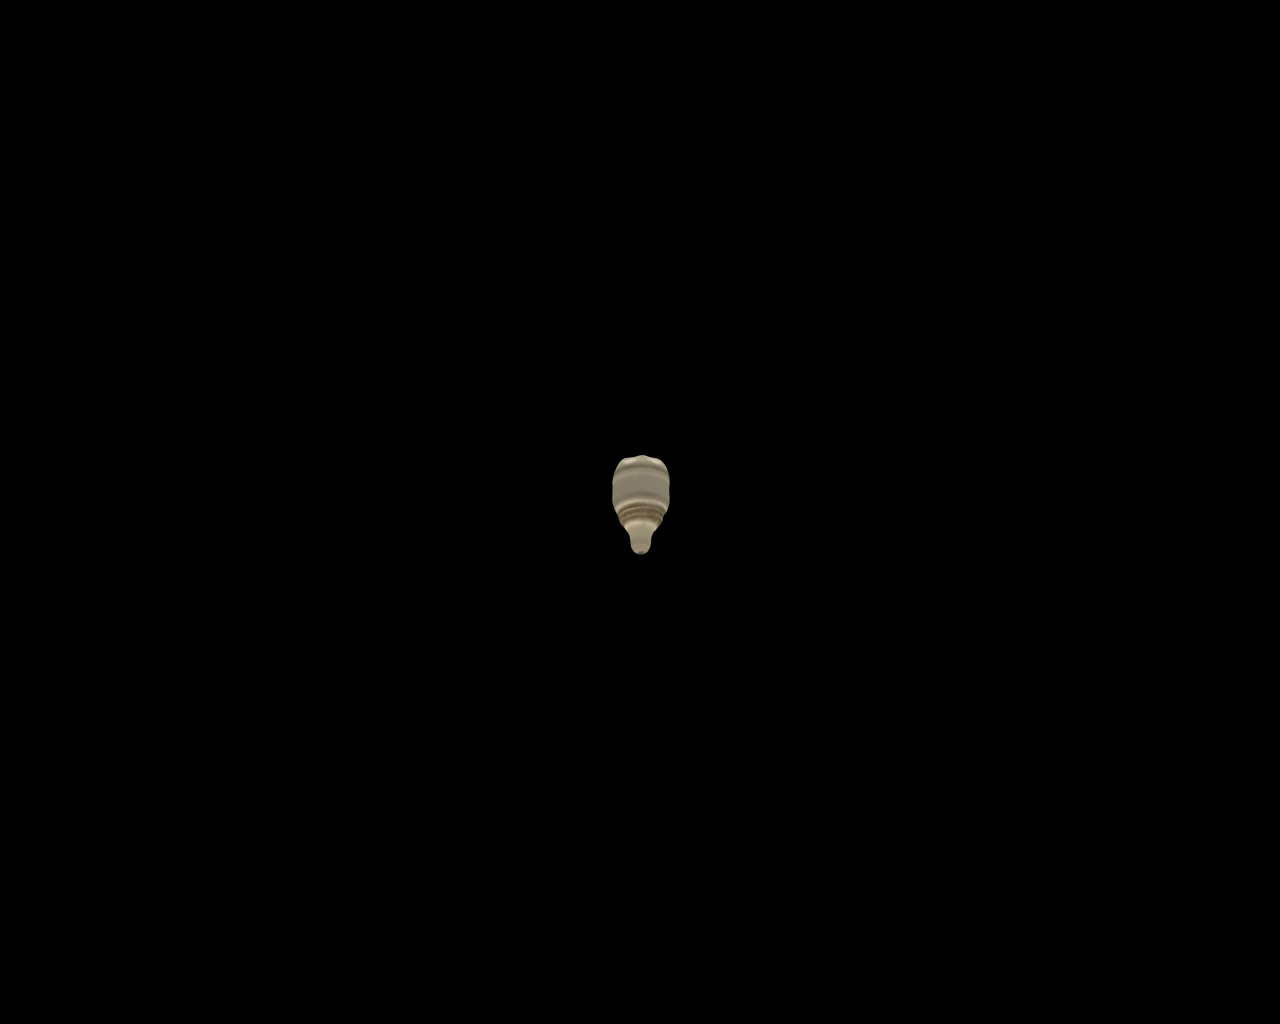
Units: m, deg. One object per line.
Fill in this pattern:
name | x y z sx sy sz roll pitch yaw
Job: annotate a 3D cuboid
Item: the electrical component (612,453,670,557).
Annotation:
electrical component | 0.001 -0.003 0.650 0.035 0.061 0.035 0 -26 0
